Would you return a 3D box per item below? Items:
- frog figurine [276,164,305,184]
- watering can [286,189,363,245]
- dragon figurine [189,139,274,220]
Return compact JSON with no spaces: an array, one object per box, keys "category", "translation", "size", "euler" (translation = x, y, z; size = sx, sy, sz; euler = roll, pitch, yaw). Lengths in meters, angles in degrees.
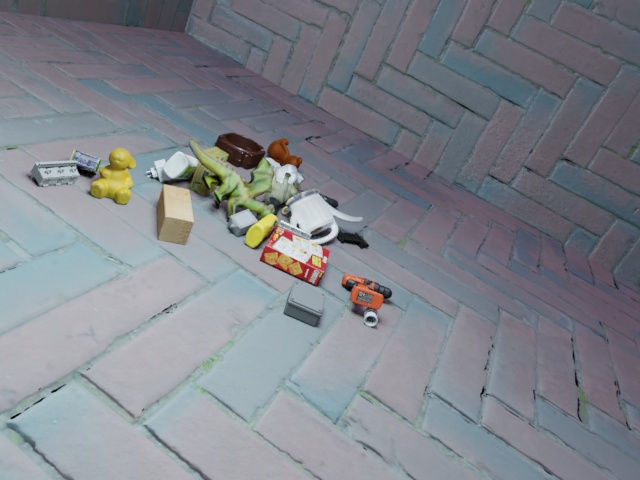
[{"category":"frog figurine","translation":[-0.161,-0.263,2.263],"size":[0.137,0.121,0.161],"euler":[3,19,36]},{"category":"watering can","translation":[0.006,-0.103,2.052],"size":[0.351,0.102,0.226],"euler":[-23,78,-39]},{"category":"dragon figurine","translation":[-0.286,-0.220,1.867],"size":[0.244,0.403,0.124],"euler":[-28,29,-14]}]
